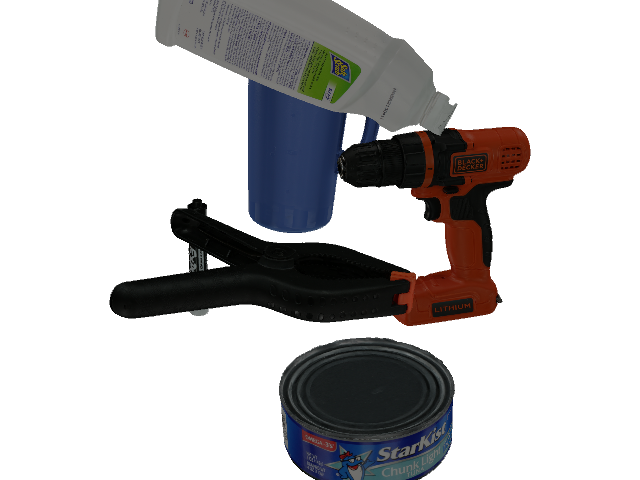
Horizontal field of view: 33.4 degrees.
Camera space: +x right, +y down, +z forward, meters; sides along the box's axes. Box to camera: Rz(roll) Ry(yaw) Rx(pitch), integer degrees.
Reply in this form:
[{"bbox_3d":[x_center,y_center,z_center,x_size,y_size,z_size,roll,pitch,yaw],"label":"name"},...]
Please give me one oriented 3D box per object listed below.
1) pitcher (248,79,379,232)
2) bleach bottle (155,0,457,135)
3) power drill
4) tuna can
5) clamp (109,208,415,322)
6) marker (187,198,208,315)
[{"bbox_3d":[-0.020,-0.135,1.320,0.144,0.243,0.149,-10,28,-29],"label":"pitcher"},{"bbox_3d":[-0.009,-0.151,0.866,0.251,0.068,0.103,29,-35,5],"label":"bleach bottle"},{"bbox_3d":[0.105,-0.014,1.008,0.184,0.188,0.057,-6,26,-12],"label":"power drill"},{"bbox_3d":[0.023,0.084,0.527,0.086,0.034,0.086,-2,26,1],"label":"tuna can"},{"bbox_3d":[-0.036,0.020,0.789,0.210,0.036,0.164,5,24,0],"label":"clamp"},{"bbox_3d":[-0.120,0.017,1.042,0.020,0.121,0.020,1,24,-1],"label":"marker"}]
